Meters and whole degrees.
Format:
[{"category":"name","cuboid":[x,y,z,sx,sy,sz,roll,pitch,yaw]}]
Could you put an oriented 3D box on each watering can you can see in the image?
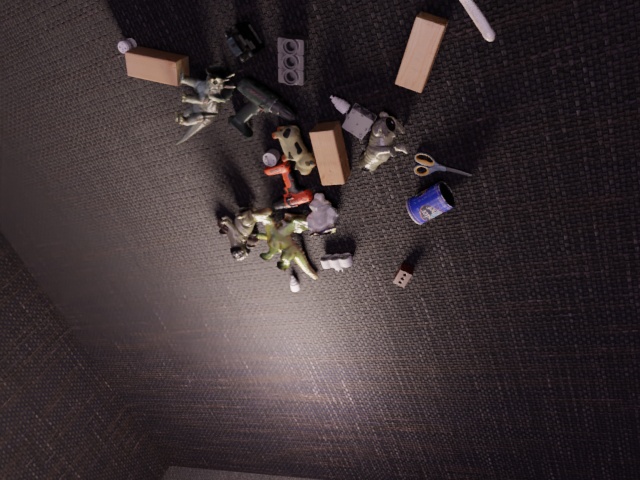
[{"category":"watering can","cuboid":[0.360,-0.691,1.367,0.103,0.229,0.343,-27,111,16]}]

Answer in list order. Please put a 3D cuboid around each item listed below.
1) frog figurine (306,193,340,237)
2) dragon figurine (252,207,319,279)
[{"category":"frog figurine","cuboid":[0.006,-0.100,1.995,0.136,0.123,0.161,-19,77,40]},{"category":"dragon figurine","cuboid":[-0.113,-0.002,2.098,0.407,0.125,0.238,29,124,-20]}]
